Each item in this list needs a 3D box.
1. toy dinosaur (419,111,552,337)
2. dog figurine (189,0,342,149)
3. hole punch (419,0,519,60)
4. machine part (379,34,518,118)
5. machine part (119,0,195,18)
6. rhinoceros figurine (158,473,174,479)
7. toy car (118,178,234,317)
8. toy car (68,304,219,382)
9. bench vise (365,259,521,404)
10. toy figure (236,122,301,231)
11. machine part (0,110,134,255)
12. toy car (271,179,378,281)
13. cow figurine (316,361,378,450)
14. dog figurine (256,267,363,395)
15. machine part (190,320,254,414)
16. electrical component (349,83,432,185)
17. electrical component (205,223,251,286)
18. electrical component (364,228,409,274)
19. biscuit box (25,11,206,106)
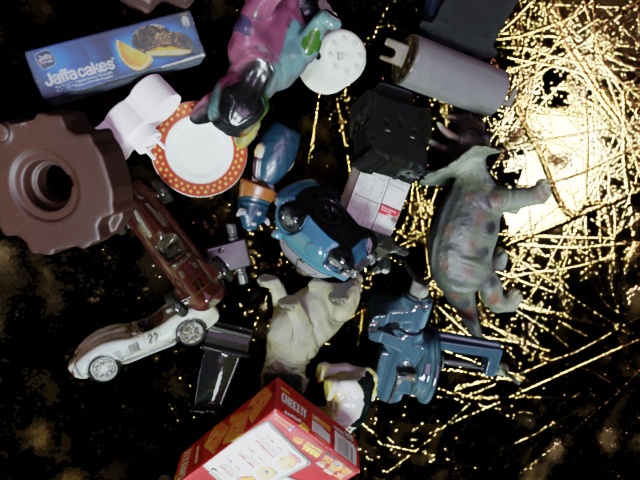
[{"bbox_3d":[0.233,-0.001,0.852,0.192,0.131,0.404,6,100,-8],"label":"toy dinosaur"},{"bbox_3d":[-0.082,-0.231,0.701,0.108,0.192,0.219,28,115,-25],"label":"dog figurine"},{"bbox_3d":[0.218,-0.351,0.816,0.142,0.092,0.115,10,124,-23],"label":"hole punch"},{"bbox_3d":[0.199,-0.247,0.819,0.243,0.079,0.079,13,93,-22],"label":"machine part"},{"bbox_3d":[-0.212,-0.394,0.647,0.201,0.087,0.201,34,87,-20],"label":"machine part"},{"bbox_3d":[-0.217,0.393,0.749,0.073,0.112,0.190,-47,118,-5],"label":"rhinoceros figurine"},{"bbox_3d":[-0.198,0.005,0.700,0.089,0.053,0.202,-36,84,-11],"label":"toy car"},{"bbox_3d":[-0.235,0.128,0.722,0.202,0.074,0.056,-21,108,-16],"label":"toy car"},{"bbox_3d":[0.184,0.164,0.841,0.241,0.129,0.223,10,102,-3],"label":"bench vise"},{"bbox_3d":[-0.076,-0.087,0.756,0.064,0.058,0.154,24,94,-17],"label":"toy figure"},{"bbox_3d":[-0.314,-0.067,0.640,0.179,0.056,0.179,2,106,6],"label":"machine part"},{"bbox_3d":[-0.002,-0.002,0.766,0.162,0.103,0.109,46,45,9],"label":"toy car"},{"bbox_3d":[0.037,0.272,0.838,0.098,0.068,0.167,1,109,-18],"label":"cow figurine"},{"bbox_3d":[-0.012,0.143,0.802,0.172,0.121,0.190,-7,114,-15],"label":"dog figurine"},{"bbox_3d":[-0.147,0.186,0.782,0.084,0.039,0.138,20,89,-26],"label":"machine part"},{"bbox_3d":[0.103,-0.159,0.787,0.115,0.058,0.134,10,71,-25],"label":"electrical component"},{"bbox_3d":[-0.135,0.024,0.769,0.063,0.021,0.093,-14,106,-17],"label":"electrical component"},{"bbox_3d":[0.073,0.019,0.821,0.102,0.078,0.045,21,68,-26],"label":"electrical component"},{"bbox_3d":[-0.250,-0.226,0.670,0.203,0.063,0.059,-22,104,-16],"label":"biscuit box"}]
